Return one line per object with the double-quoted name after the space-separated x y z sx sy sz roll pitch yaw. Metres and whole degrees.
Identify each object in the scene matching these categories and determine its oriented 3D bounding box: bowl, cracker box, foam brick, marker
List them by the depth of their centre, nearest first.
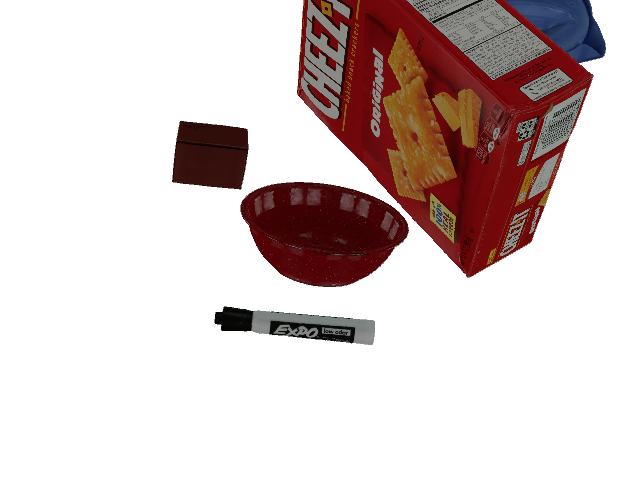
0.070 -0.105 0.733 0.072 0.214 0.164 -28 -31 -24 "cracker box"
-0.020 0.064 0.807 0.121 0.020 0.020 6 0 -3 "marker"
0.001 0.000 1.022 0.162 0.055 0.162 7 24 -3 "bowl"
-0.119 -0.093 1.161 0.078 0.051 0.053 6 30 -6 "foam brick"

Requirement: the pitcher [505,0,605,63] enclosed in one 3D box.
0.136 -0.132 0.968 0.144 0.149 0.243 -17 -32 -21 "pitcher"
